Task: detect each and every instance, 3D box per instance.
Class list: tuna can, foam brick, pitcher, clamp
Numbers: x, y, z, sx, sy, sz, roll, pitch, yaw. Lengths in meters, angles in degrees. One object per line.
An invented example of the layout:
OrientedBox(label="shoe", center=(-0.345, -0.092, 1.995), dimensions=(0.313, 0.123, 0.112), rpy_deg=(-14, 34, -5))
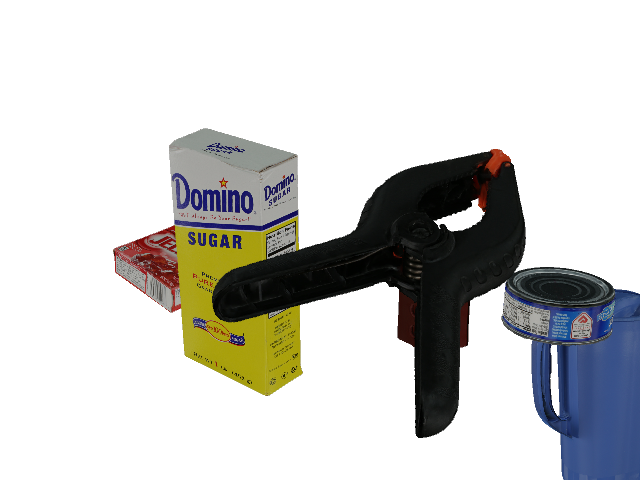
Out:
OrientedBox(label="tuna can", center=(0.186, 0.050, 0.835), dimensions=(0.086, 0.034, 0.086), rpy_deg=(1, 19, -1))
OrientedBox(label="foam brick", center=(0.111, 0.064, 1.046), dimensions=(0.051, 0.078, 0.053), rpy_deg=(-10, 19, -33))
OrientedBox(label="pitcher", center=(0.343, 0.188, 1.305), dimensions=(0.149, 0.243, 0.144), rpy_deg=(4, 14, 22))
OrientedBox(label="clamp", center=(0.049, 0.016, 0.490), dimensions=(0.171, 0.039, 0.120), rpy_deg=(-35, 62, -30))

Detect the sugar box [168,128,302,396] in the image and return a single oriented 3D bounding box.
OrientedBox(label="sugar box", center=(-0.061, 0.015, 0.768), dimensions=(0.093, 0.176, 0.048), rpy_deg=(19, 34, 37))

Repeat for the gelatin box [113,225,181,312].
OrientedBox(label="gelatin box", center=(-0.136, 0.024, 0.983), dimensions=(0.073, 0.030, 0.089), rpy_deg=(-24, 41, -39))
